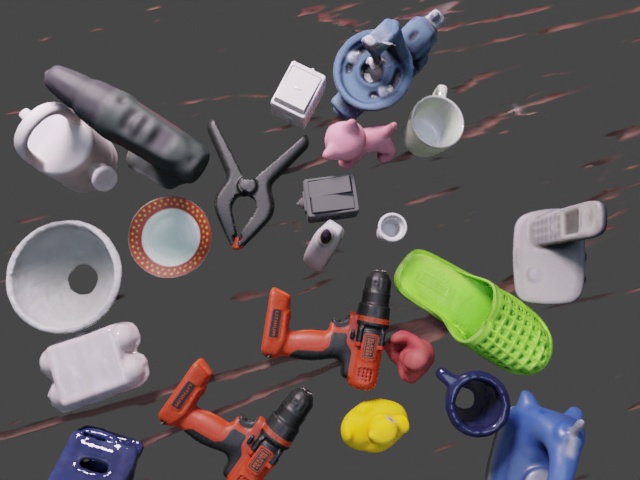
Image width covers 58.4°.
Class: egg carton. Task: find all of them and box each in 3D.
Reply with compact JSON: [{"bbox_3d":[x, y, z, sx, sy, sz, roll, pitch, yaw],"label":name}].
[{"bbox_3d":[-0.333,0.185,0.849,0.150,0.069,0.107,-20,83,-4],"label":"egg carton"}]

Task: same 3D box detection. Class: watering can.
[{"bbox_3d":[-0.366,-0.136,0.831,0.173,0.194,0.101,16,82,1],"label":"watering can"}]

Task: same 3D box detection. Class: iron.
[{"bbox_3d":[0.310,0.356,0.808,0.118,0.141,0.258,18,82,1],"label":"iron"}]

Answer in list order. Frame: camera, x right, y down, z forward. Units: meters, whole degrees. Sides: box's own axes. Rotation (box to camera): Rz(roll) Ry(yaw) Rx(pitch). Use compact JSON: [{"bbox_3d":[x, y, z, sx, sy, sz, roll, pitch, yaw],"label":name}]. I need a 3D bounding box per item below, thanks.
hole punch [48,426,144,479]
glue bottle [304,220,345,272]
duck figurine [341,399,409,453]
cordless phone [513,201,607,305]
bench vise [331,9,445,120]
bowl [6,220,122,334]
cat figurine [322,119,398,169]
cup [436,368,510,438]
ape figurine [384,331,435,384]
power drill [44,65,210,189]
[{"bbox_3d":[-0.322,0.327,0.819,0.108,0.091,0.101,16,82,1],"label":"hole punch"},{"bbox_3d":[0.008,0.003,0.833,0.037,0.173,0.078,32,82,3],"label":"glue bottle"},{"bbox_3d":[0.083,0.278,0.840,0.104,0.086,0.077,-13,82,-3],"label":"duck figurine"},{"bbox_3d":[0.355,0.019,0.835,0.094,0.185,0.148,0,82,-1],"label":"cordless phone"},{"bbox_3d":[0.099,-0.290,0.853,0.121,0.219,0.207,30,82,3],"label":"bench vise"},{"bbox_3d":[-0.372,0.058,0.863,0.167,0.074,0.167,0,82,-2],"label":"bowl"},{"bbox_3d":[0.060,-0.156,0.885,0.128,0.117,0.067,-14,82,-3],"label":"cat figurine"},{"bbox_3d":[0.211,0.229,0.846,0.117,0.095,0.092,39,83,4],"label":"cup"},{"bbox_3d":[0.137,0.175,0.853,0.076,0.092,0.078,4,82,-1],"label":"ape figurine"},{"bbox_3d":[-0.260,-0.147,0.828,0.229,0.208,0.076,29,82,3],"label":"power drill"}]
